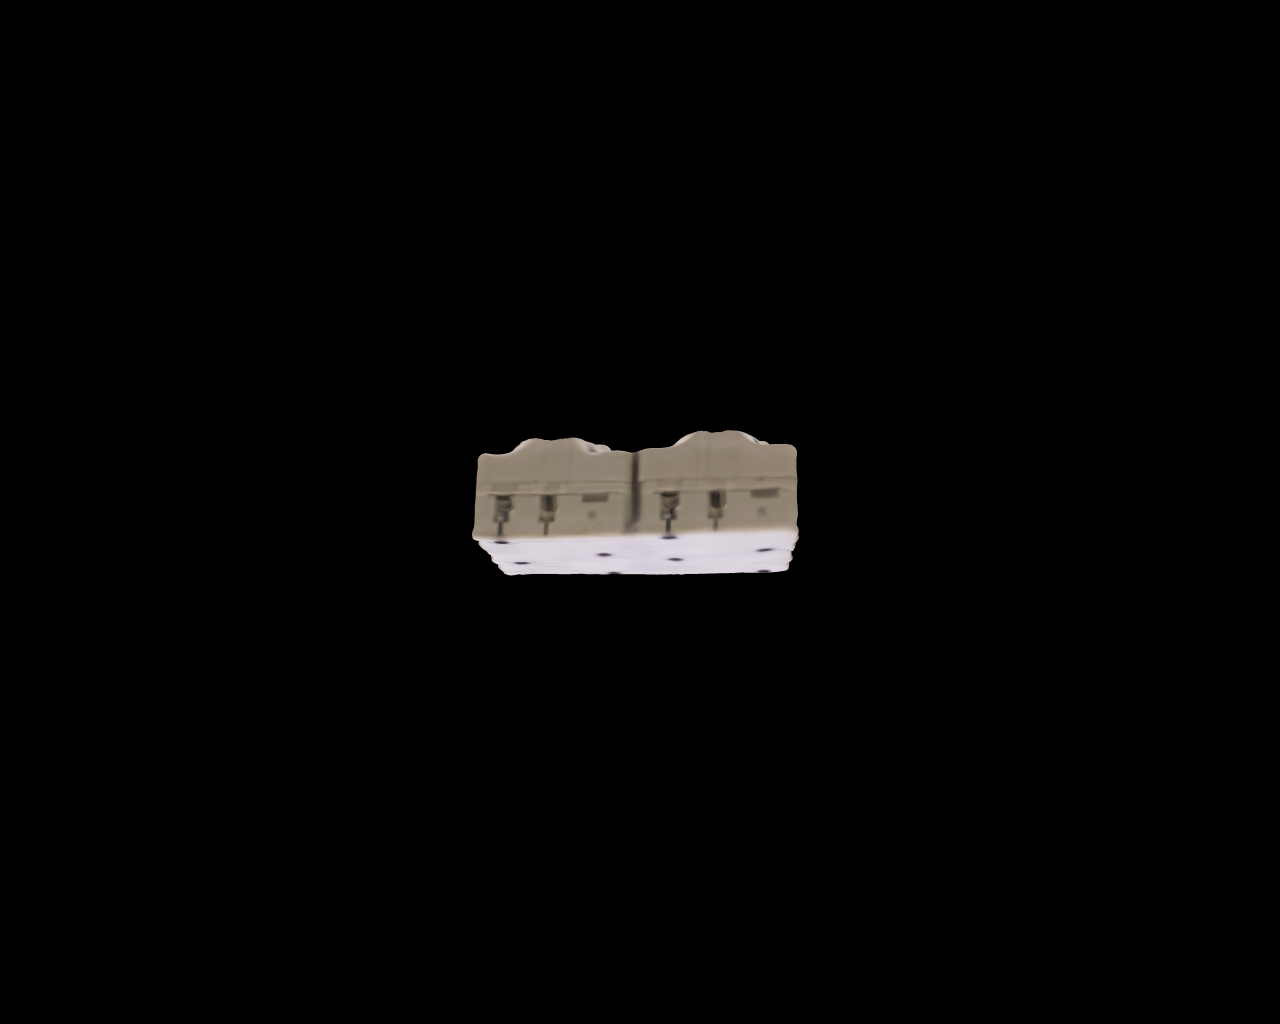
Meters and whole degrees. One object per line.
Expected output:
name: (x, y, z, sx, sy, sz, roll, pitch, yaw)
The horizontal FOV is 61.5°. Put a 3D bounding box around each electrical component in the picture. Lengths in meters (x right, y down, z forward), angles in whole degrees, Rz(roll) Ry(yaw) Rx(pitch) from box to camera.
electrical component: (0.001, -0.003, 0.650, 0.186, 0.060, 0.105, -1, -15, 5)
